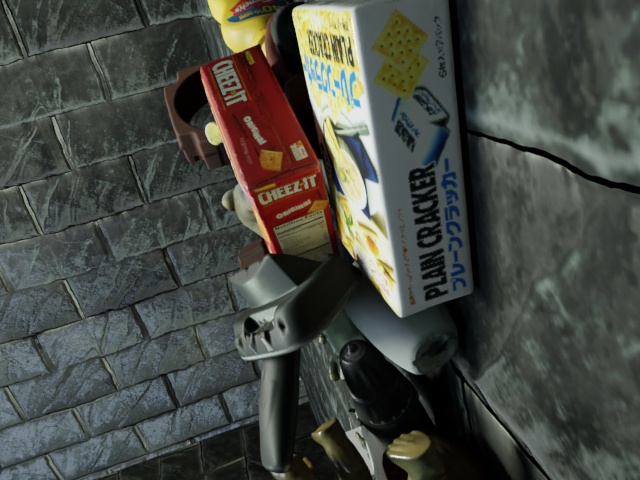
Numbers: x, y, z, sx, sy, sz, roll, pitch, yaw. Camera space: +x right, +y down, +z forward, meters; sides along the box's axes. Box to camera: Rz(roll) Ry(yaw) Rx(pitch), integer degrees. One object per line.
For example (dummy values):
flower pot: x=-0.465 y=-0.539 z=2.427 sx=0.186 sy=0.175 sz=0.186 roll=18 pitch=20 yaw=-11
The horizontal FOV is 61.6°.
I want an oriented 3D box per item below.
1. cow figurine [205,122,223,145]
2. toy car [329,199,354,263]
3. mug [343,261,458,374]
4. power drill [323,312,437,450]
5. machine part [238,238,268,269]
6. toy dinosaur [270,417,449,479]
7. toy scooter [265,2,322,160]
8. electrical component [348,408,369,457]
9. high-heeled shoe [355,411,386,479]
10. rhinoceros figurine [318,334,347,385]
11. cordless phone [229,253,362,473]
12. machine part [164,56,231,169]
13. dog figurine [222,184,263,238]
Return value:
cow figurine: x=-0.073 y=-0.124 z=0.764 sx=0.167 sy=0.068 sz=0.098 roll=44 pitch=-157 yaw=-7
toy car: x=-0.002 y=-0.002 z=0.743 sx=0.103 sy=0.109 sz=0.161 roll=-91 pitch=2 yaw=-51
mug: x=0.075 y=0.077 z=0.493 sx=0.107 sy=0.081 sz=0.109 roll=-130 pitch=27 yaw=-51
power drill: x=0.062 y=0.148 z=0.622 sx=0.231 sy=0.086 sz=0.207 roll=59 pitch=176 yaw=-27
machine part: x=-0.066 y=0.078 z=0.896 sx=0.179 sy=0.056 sz=0.179 roll=55 pitch=-168 yaw=-18
toy dinosaur: x=0.088 y=0.258 z=0.423 sx=0.198 sy=0.105 sz=0.471 roll=60 pitch=157 yaw=-7
toy scooter: x=-0.005 y=-0.149 z=0.574 sx=0.135 sy=0.075 sz=0.184 roll=130 pitch=117 yaw=-81
electrical component: x=0.086 y=0.285 z=0.811 sx=0.078 sy=0.045 sz=0.102 roll=44 pitch=-168 yaw=-27
high-heeled shoe: x=0.124 y=0.303 z=0.705 sx=0.249 sy=0.086 sz=0.145 roll=55 pitch=-165 yaw=18
rhinoceros figurine: x=0.048 y=0.172 z=0.878 sx=0.190 sy=0.073 sz=0.112 roll=-114 pitch=23 yaw=-55
cordless phone: x=-0.027 y=0.111 z=0.473 sx=0.146 sy=0.089 sz=0.184 roll=-28 pitch=58 yaw=59
machine part: x=-0.174 y=-0.239 z=0.999 sx=0.087 sy=0.201 sz=0.201 roll=82 pitch=167 yaw=-57
dog figurine: x=-0.053 y=-0.004 z=0.842 sx=0.121 sy=0.172 sz=0.190 roll=62 pitch=-165 yaw=-79
